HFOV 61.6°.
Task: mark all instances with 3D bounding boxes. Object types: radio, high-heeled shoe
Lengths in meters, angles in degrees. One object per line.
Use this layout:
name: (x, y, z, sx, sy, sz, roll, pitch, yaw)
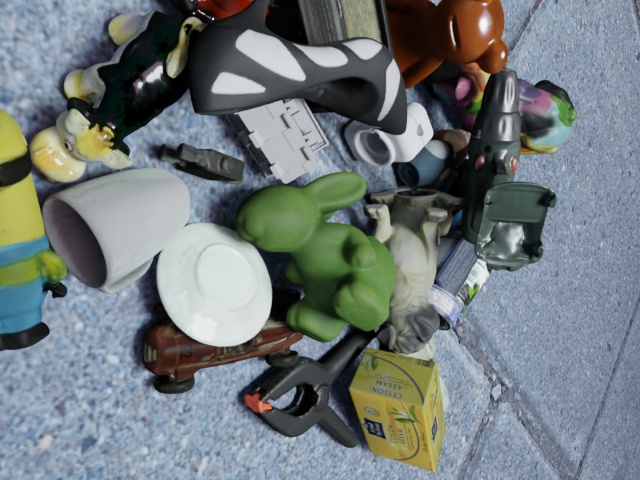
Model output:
radio: (0.002, -0.258, 0.583, 0.131, 0.073, 0.229, -31, 116, -36)
high-heeled shoe: (-0.003, -0.121, 0.489, 0.248, 0.086, 0.145, 32, 70, -38)

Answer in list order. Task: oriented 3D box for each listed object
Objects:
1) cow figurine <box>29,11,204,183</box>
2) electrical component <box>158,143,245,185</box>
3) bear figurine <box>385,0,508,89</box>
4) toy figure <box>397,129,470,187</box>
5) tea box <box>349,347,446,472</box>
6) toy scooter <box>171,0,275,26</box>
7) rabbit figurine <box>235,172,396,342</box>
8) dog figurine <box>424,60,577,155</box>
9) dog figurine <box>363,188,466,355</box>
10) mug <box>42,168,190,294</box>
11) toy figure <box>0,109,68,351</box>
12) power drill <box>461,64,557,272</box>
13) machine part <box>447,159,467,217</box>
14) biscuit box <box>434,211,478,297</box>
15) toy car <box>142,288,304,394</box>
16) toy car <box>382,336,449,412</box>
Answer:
cow figurine: (-0.159, -0.113, 0.438, 0.068, 0.098, 0.167, 46, 65, -44)
electrical component: (-0.104, -0.072, 0.516, 0.094, 0.063, 0.021, 18, 84, -44)
bear figurine: (0.143, -0.253, 0.633, 0.132, 0.196, 0.120, -40, 118, -34)
toy figure: (0.175, -0.123, 0.771, 0.154, 0.058, 0.064, -32, 97, -33)
tea box: (0.106, 0.222, 0.698, 0.068, 0.098, 0.169, -61, 146, -38)
toy scooter: (-0.123, -0.254, 0.467, 0.135, 0.075, 0.183, -49, 122, -27)
rabbit figurine: (-0.001, -0.002, 0.556, 0.170, 0.121, 0.159, 41, 58, -19)
dog figurine: (0.255, -0.205, 0.765, 0.219, 0.192, 0.108, 18, 90, -59)
dog figurine: (0.120, 0.035, 0.712, 0.172, 0.121, 0.190, -30, 123, -55)
mug: (-0.163, -0.009, 0.464, 0.107, 0.081, 0.109, -38, 140, -42)
toy figure: (-0.235, -0.007, 0.386, 0.082, 0.089, 0.180, -14, 103, -46)
power drill: (0.216, -0.076, 0.648, 0.207, 0.086, 0.231, -87, 178, -60)
machine part: (0.200, -0.065, 0.803, 0.039, 0.084, 0.139, 32, 55, 6)
biscuit box: (0.214, 0.001, 0.827, 0.203, 0.059, 0.062, -50, 125, -26)
toy car: (-0.087, 0.101, 0.566, 0.202, 0.053, 0.089, 0, 93, -42)
toy car: (0.145, 0.203, 0.793, 0.073, 0.056, 0.201, -35, 118, -34)
